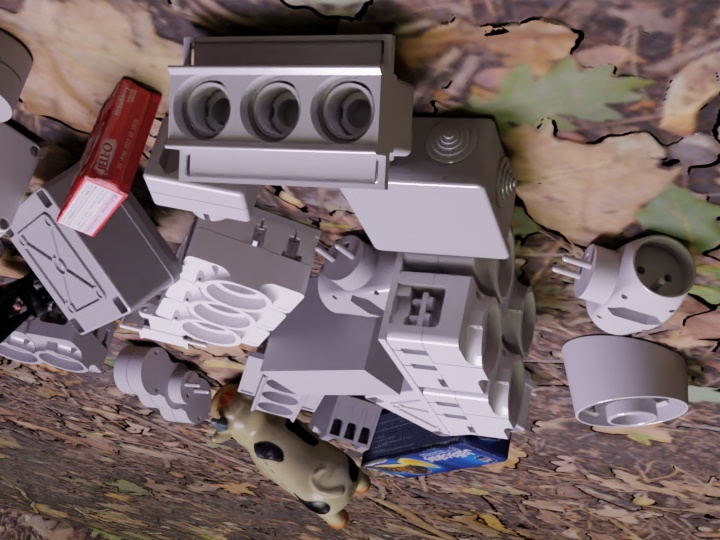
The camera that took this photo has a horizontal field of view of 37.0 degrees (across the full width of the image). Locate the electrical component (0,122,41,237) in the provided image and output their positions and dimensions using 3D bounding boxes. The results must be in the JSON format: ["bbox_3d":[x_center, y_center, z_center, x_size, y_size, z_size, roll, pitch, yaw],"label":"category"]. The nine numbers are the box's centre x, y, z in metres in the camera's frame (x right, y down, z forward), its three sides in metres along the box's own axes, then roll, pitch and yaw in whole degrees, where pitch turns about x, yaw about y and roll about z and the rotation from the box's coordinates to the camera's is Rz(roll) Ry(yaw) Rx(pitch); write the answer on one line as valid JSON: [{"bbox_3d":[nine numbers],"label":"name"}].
[{"bbox_3d":[-0.285,-0.077,0.732,0.057,0.078,0.113,-4,151,40],"label":"electrical component"}]

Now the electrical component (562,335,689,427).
[{"bbox_3d":[0.218,0.092,0.881,0.099,0.064,0.099,-1,156,0],"label":"electrical component"}]

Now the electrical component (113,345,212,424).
[{"bbox_3d":[-0.200,0.127,1.175,0.074,0.052,0.138,1,153,27],"label":"electrical component"}]

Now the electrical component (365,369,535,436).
[{"bbox_3d":[0.080,0.105,0.965,0.109,0.056,0.109,31,151,-34],"label":"electrical component"}]

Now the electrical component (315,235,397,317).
[{"bbox_3d":[0.000,0.000,0.789,0.077,0.043,0.079,-7,149,40],"label":"electrical component"}]

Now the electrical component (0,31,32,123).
[{"bbox_3d":[-0.277,-0.112,0.652,0.138,0.073,0.052,11,156,7],"label":"electrical component"}]

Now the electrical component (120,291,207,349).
[{"bbox_3d":[-0.173,0.037,0.971,0.081,0.042,0.063,13,155,0],"label":"electrical component"}]

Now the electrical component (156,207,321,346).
[{"bbox_3d":[-0.099,0.008,0.839,0.089,0.061,0.150,19,156,-13],"label":"electrical component"}]

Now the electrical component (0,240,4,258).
[{"bbox_3d":[-0.352,-0.021,0.929,0.056,0.050,0.089,12,157,1],"label":"electrical component"}]

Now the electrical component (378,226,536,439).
[{"bbox_3d":[0.077,0.039,0.758,0.060,0.105,0.186,4,155,21],"label":"electrical component"}]

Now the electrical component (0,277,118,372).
[{"bbox_3d":[-0.335,0.055,1.077,0.150,0.061,0.089,9,156,12],"label":"electrical component"}]

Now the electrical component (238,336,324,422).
[{"bbox_3d":[-0.068,0.094,1.016,0.079,0.063,0.121,16,157,-5],"label":"electrical component"}]

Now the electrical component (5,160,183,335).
[{"bbox_3d":[-0.198,-0.017,0.785,0.109,0.056,0.108,-20,106,54],"label":"electrical component"}]

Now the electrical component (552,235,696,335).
[{"bbox_3d":[0.167,0.006,0.710,0.079,0.043,0.077,16,157,-5],"label":"electrical component"}]

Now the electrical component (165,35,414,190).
[{"bbox_3d":[-0.036,-0.085,0.584,0.121,0.078,0.063,4,-176,22],"label":"electrical component"}]

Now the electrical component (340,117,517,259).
[{"bbox_3d":[0.044,-0.050,0.645,0.100,0.048,0.099,5,155,21],"label":"electrical component"}]

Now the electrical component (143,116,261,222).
[{"bbox_3d":[-0.098,-0.057,0.710,0.066,0.047,0.076,11,157,6],"label":"electrical component"}]
